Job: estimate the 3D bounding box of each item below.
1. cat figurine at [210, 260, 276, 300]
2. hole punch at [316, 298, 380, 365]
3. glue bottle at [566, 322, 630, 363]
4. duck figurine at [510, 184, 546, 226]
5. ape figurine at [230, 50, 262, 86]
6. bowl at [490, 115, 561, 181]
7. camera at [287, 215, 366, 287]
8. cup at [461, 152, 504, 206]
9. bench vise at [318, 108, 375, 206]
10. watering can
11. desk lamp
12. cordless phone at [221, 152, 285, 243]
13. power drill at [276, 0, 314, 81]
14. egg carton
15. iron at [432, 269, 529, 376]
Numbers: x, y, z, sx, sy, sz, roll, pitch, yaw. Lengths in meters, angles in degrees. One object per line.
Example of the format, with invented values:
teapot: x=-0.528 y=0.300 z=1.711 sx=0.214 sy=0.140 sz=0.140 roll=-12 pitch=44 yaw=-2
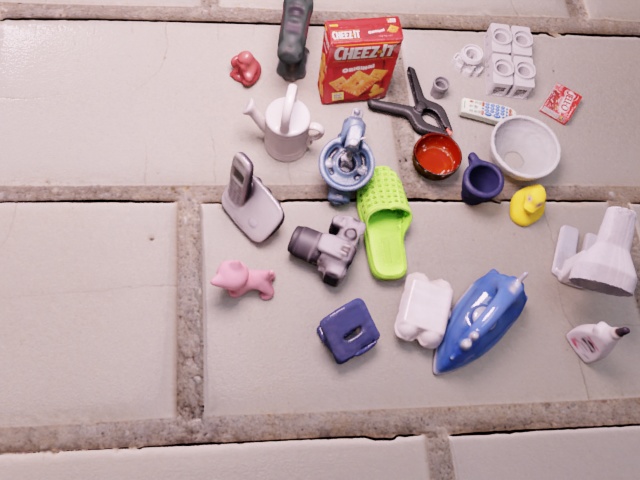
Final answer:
cat figurine: x=-0.151 y=0.073 z=1.144 sx=0.128 sy=0.118 sz=0.067 roll=1 pitch=68 yaw=-6
hole punch: x=0.060 y=0.182 z=1.138 sx=0.109 sy=0.091 sz=0.101 roll=-30 pitch=74 yaw=-16
glue bottle: x=0.561 y=0.196 z=1.141 sx=0.037 sy=0.173 sz=0.078 roll=-32 pitch=75 yaw=-16
duck figurine: x=0.480 y=-0.090 z=1.292 sx=0.077 sy=0.086 sz=0.105 roll=33 pitch=69 yaw=8
ape figurine: x=-0.174 y=-0.411 z=1.345 sx=0.076 sy=0.092 sz=0.078 roll=-12 pitch=70 yaw=-10
bowl: x=0.469 y=-0.203 z=1.341 sx=0.167 sy=0.075 sz=0.167 roll=2 pitch=68 yaw=-5
camera: x=0.011 y=0.004 z=1.197 sx=0.136 sy=0.101 sz=0.143 roll=23 pitch=68 yaw=3
cup: x=0.349 y=-0.129 z=1.288 sx=0.092 sy=0.095 sz=0.117 roll=-15 pitch=71 yaw=-11
bench vise: x=0.055 y=-0.204 z=1.219 sx=0.121 sy=0.220 sz=0.207 roll=-4 pitch=69 yaw=-7
watering can: x=-0.078 y=-0.259 z=1.241 sx=0.173 sy=0.194 sz=0.101 roll=-6 pitch=69 yaw=-8
desk lamp: x=0.570 y=0.033 z=1.184 sx=0.118 sy=0.213 sz=0.203 roll=19 pitch=68 yaw=2
cordless phone: x=-0.137 y=-0.090 z=1.173 sx=0.094 sy=0.185 sz=0.147 roll=-41 pitch=77 yaw=-18
power drill: x=-0.057 y=-0.482 z=1.323 sx=0.075 sy=0.208 sz=0.229 roll=8 pitch=68 yaw=-2
egg carton: x=0.215 y=0.145 z=1.180 sx=0.107 sy=0.069 sz=0.150 roll=17 pitch=68 yaw=1
iron: x=0.324 y=0.164 z=1.145 sx=0.118 sy=0.141 sz=0.259 roll=40 pitch=70 yaw=10
